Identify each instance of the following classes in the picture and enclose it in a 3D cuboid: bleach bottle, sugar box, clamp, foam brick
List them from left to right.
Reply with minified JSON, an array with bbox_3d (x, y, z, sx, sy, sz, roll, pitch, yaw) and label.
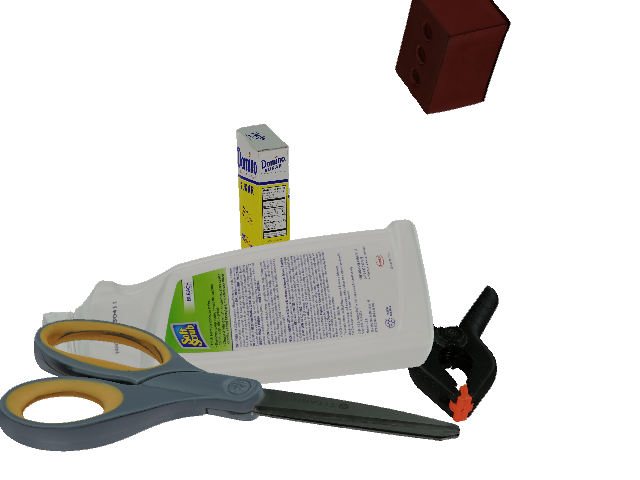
[{"bbox_3d":[-0.056,0.046,0.713,0.250,0.102,0.068,-4,-27,-8],"label":"bleach bottle"},{"bbox_3d":[-0.070,-0.044,1.304,0.048,0.176,0.093,-11,26,-17],"label":"sugar box"},{"bbox_3d":[0.093,-0.138,0.764,0.051,0.053,0.078,-17,-34,-21],"label":"foam brick"},{"bbox_3d":[0.124,0.093,0.969,0.120,0.039,0.171,-8,40,-9],"label":"clamp"}]

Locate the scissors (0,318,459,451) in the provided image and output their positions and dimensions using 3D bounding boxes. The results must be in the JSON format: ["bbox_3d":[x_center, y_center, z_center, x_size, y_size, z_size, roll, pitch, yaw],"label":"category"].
[{"bbox_3d":[-0.051,0.076,0.458,0.202,0.016,0.096,15,31,24],"label":"scissors"}]
